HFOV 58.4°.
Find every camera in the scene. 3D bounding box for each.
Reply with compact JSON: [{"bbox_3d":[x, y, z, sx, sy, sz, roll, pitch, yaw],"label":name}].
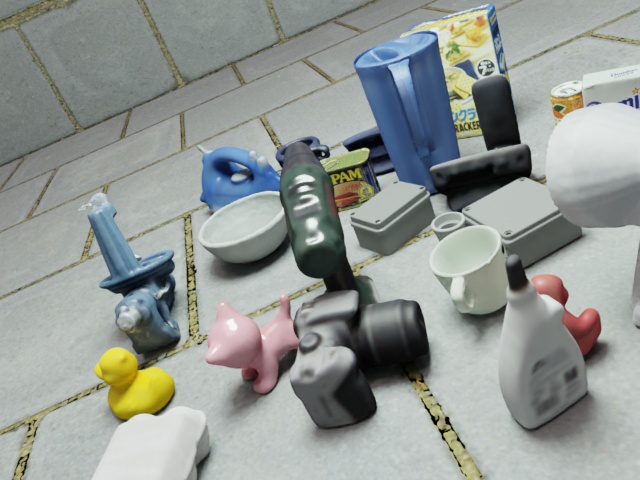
[{"bbox_3d":[0.044,0.111,0.625,0.136,0.101,0.143,-14,30,16],"label":"camera"}]

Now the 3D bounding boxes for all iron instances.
[{"bbox_3d":[-0.144,-0.125,1.120,0.257,0.142,0.119,7,41,43],"label":"iron"}]

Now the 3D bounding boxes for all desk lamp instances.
[{"bbox_3d":[0.327,-0.022,0.526,0.118,0.214,0.202,-35,30,-20],"label":"desk lamp"}]

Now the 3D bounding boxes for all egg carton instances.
[{"bbox_3d":[-0.175,0.243,0.592,0.107,0.069,0.150,-15,29,14],"label":"egg carton"}]

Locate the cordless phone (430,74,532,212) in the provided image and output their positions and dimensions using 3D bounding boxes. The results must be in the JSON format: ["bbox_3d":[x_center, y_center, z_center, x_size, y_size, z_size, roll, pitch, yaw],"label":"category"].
[{"bbox_3d":[0.226,-0.144,0.837,0.147,0.185,0.094,-14,30,16],"label":"cordless phone"}]

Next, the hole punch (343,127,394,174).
[{"bbox_3d":[0.101,-0.182,1.092,0.108,0.091,0.101,-16,29,14],"label":"hole punch"}]

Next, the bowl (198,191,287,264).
[{"bbox_3d":[-0.117,-0.010,0.976,0.167,0.075,0.167,-18,29,10],"label":"bowl"}]

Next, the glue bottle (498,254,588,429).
[{"bbox_3d":[0.183,0.083,0.494,0.078,0.173,0.037,-29,29,-10],"label":"glue bottle"}]

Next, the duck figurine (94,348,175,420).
[{"bbox_3d":[-0.245,0.177,0.738,0.104,0.086,0.077,-5,33,29],"label":"duck figurine"}]

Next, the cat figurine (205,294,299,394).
[{"bbox_3d":[-0.078,0.117,0.686,0.128,0.118,0.067,-34,30,-20],"label":"cat figurine"}]

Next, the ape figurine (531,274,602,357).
[{"bbox_3d":[0.229,0.073,0.564,0.076,0.092,0.077,-37,31,-24],"label":"ape figurine"}]

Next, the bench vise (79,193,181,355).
[{"bbox_3d":[-0.273,0.042,0.847,0.121,0.220,0.206,-31,29,-14],"label":"bench vise"}]

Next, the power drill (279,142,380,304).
[{"bbox_3d":[0.007,0.003,0.723,0.075,0.209,0.229,-21,29,5],"label":"power drill"}]

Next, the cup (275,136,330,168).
[{"bbox_3d":[-0.018,-0.142,1.107,0.117,0.095,0.092,1,37,37],"label":"cup"}]
